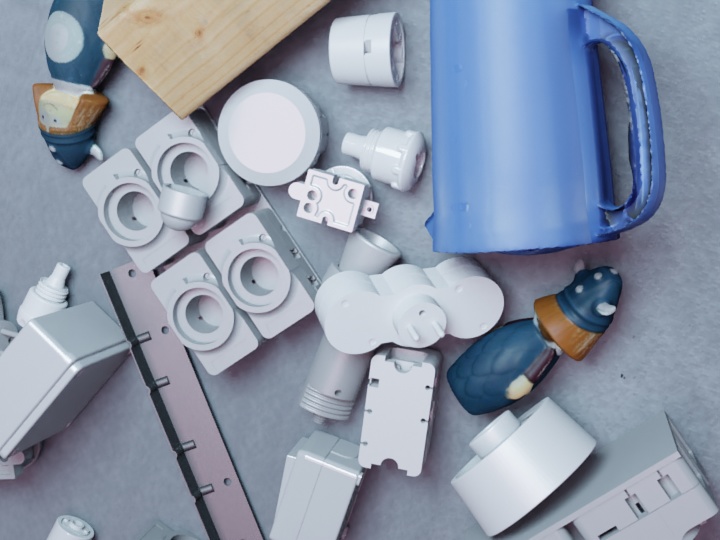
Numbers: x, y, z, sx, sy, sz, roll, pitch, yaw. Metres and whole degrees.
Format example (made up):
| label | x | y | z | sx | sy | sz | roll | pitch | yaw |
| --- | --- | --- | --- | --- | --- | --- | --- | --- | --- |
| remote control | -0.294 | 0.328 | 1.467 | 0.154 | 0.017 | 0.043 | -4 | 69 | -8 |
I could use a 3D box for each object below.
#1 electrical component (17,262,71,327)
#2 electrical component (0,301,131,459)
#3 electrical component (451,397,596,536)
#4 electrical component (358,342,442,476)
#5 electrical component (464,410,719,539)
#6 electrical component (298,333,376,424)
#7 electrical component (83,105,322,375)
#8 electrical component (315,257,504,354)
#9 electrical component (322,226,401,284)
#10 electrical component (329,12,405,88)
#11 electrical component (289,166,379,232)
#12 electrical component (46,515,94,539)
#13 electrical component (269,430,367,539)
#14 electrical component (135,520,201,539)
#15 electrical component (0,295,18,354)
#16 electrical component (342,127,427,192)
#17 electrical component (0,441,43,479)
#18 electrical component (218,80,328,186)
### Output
| label | x | y | z | sx | sy | sz | roll | pitch | yaw |
| --- | --- | --- | --- | --- | --- | --- | --- | --- | --- |
| electrical component | -0.261 | 0.023 | 0.900 | 0.035 | 0.035 | 0.061 | 30 | 100 | 6 |
| electrical component | -0.252 | 0.086 | 0.870 | 0.056 | 0.109 | 0.108 | 43 | 103 | 5 |
| electrical component | 0.117 | 0.141 | 0.808 | 0.108 | 0.108 | 0.060 | -43 | 82 | 14 |
| electrical component | 0.033 | 0.107 | 0.843 | 0.050 | 0.056 | 0.089 | 9 | 100 | 10 |
| electrical component | 0.169 | 0.192 | 0.804 | 0.186 | 0.105 | 0.060 | -35 | 90 | 14 |
| electrical component | -0.019 | 0.085 | 0.857 | 0.043 | 0.043 | 0.081 | 23 | 102 | 7 |
| electrical component | -0.122 | -0.023 | 0.853 | 0.105 | 0.060 | 0.186 | -34 | 91 | 14 |
| electrical component | 0.041 | 0.033 | 0.797 | 0.138 | 0.073 | 0.052 | -7 | 116 | -12 |
| electrical component | 0.000 | 0.000 | 0.840 | 0.045 | 0.045 | 0.055 | 31 | 103 | 5 |
| electrical component | 0.005 | -0.165 | 0.811 | 0.047 | 0.055 | 0.055 | 2 | 98 | 15 |
| electrical component | -0.017 | -0.055 | 0.830 | 0.066 | 0.055 | 0.048 | 17 | 101 | 8 |
| electrical component | -0.258 | 0.246 | 0.929 | 0.044 | 0.044 | 0.065 | 29 | 98 | 6 |
| electrical component | -0.036 | 0.185 | 0.865 | 0.061 | 0.062 | 0.096 | 20 | 101 | 8 |
| electrical component | -0.155 | 0.259 | 0.905 | 0.089 | 0.050 | 0.055 | 36 | 104 | 4 |
| electrical component | -0.317 | 0.056 | 0.905 | 0.079 | 0.044 | 0.077 | 13 | 101 | 26 |
| electrical component | 0.017 | -0.089 | 0.825 | 0.062 | 0.048 | 0.048 | 18 | 101 | 15 |
| electrical component | -0.303 | 0.152 | 0.916 | 0.066 | 0.055 | 0.048 | -4 | 97 | 12 |
| electrical component | -0.066 | -0.107 | 0.834 | 0.080 | 0.051 | 0.080 | 2 | 98 | 11 |
